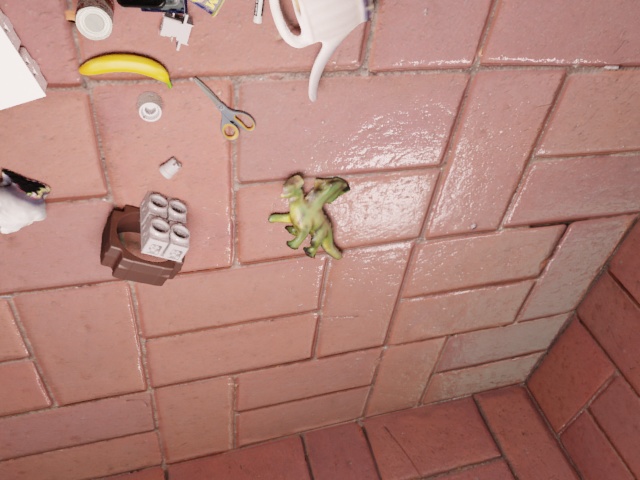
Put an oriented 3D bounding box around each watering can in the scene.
[{"bbox_3d":[0.017,-0.486,1.142,0.224,0.106,0.340,-22,136,0],"label":"watering can"}]

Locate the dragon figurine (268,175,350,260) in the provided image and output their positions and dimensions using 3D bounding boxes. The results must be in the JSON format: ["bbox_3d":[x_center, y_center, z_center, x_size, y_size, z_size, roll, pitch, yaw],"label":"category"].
[{"bbox_3d":[0.005,-0.078,1.554,0.240,0.124,0.407,-49,140,15],"label":"dragon figurine"}]

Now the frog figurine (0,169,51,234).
[{"bbox_3d":[-0.739,-0.070,1.242,0.158,0.124,0.137,-54,148,15],"label":"frog figurine"}]
